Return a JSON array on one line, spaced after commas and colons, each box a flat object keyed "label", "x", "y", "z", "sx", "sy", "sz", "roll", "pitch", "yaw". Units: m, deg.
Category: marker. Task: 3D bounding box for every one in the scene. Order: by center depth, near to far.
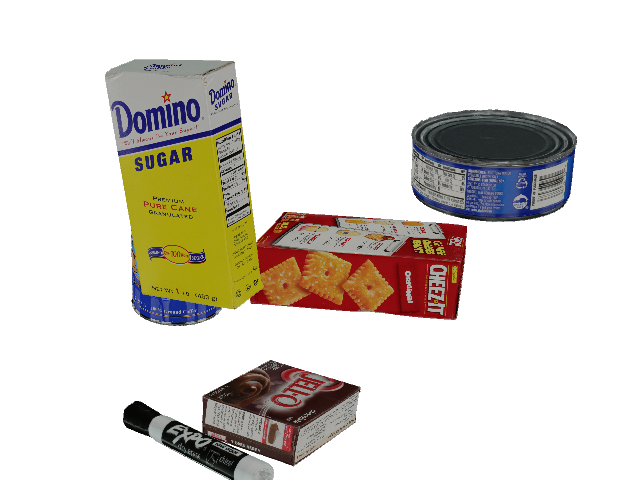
[{"label": "marker", "x": -0.078, "y": 0.124, "z": 0.652, "sx": 0.121, "sy": 0.020, "sz": 0.020, "roll": 16, "pitch": 10, "yaw": 38}]

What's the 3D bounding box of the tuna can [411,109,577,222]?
[{"label": "tuna can", "x": 0.091, "y": -0.041, "z": 0.566, "sx": 0.086, "sy": 0.034, "sz": 0.086, "roll": 0, "pitch": 24, "yaw": 0}]

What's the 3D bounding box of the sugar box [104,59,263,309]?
[{"label": "sugar box", "x": -0.099, "y": -0.042, "z": 0.781, "sx": 0.093, "sy": 0.176, "sz": 0.048, "roll": 6, "pitch": 26, "yaw": 31}]

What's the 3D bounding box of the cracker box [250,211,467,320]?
[{"label": "cracker box", "x": 0.046, "y": 0.025, "z": 1.144, "sx": 0.214, "sy": 0.072, "sz": 0.164, "roll": 5, "pitch": 15, "yaw": 9}]

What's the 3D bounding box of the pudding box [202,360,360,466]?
[{"label": "pudding box", "x": -0.031, "y": 0.139, "z": 0.878, "sx": 0.090, "sy": 0.039, "sz": 0.113, "roll": 12, "pitch": 17, "yaw": 25}]

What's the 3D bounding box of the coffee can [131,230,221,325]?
[{"label": "coffee can", "x": -0.154, "y": 0.007, "z": 1.157, "sx": 0.103, "sy": 0.140, "sz": 0.103, "roll": 3, "pitch": 27, "yaw": -2}]
